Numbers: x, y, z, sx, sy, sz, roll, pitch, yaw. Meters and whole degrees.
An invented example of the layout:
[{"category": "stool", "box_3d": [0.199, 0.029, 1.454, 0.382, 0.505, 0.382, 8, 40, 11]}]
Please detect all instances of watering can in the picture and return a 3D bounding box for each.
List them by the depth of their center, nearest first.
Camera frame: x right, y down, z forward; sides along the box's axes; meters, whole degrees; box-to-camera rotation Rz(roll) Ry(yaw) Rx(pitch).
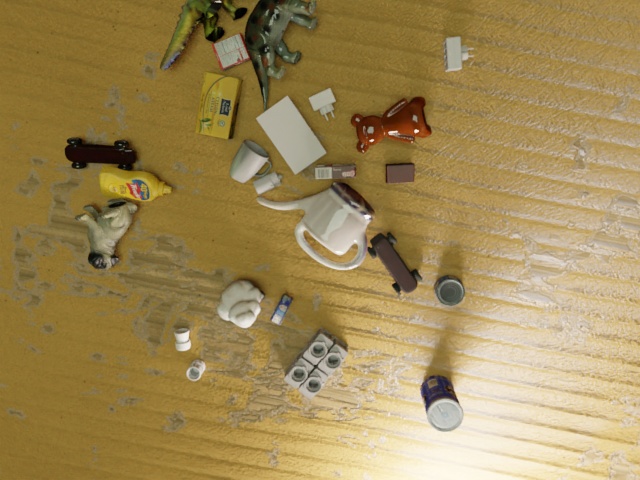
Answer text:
[{"category": "watering can", "box_3d": [0.004, -0.073, 1.446, 0.348, 0.104, 0.223, 40, 99, 3]}]

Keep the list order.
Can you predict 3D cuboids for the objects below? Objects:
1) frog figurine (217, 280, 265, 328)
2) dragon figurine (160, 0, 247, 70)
[{"category": "frog figurine", "box_3d": [-0.231, 0.186, 1.469, 0.137, 0.161, 0.122, -19, 98, 7]}, {"category": "dragon figurine", "box_3d": [-0.336, -0.669, 1.378, 0.409, 0.122, 0.244, -38, 79, 6]}]
